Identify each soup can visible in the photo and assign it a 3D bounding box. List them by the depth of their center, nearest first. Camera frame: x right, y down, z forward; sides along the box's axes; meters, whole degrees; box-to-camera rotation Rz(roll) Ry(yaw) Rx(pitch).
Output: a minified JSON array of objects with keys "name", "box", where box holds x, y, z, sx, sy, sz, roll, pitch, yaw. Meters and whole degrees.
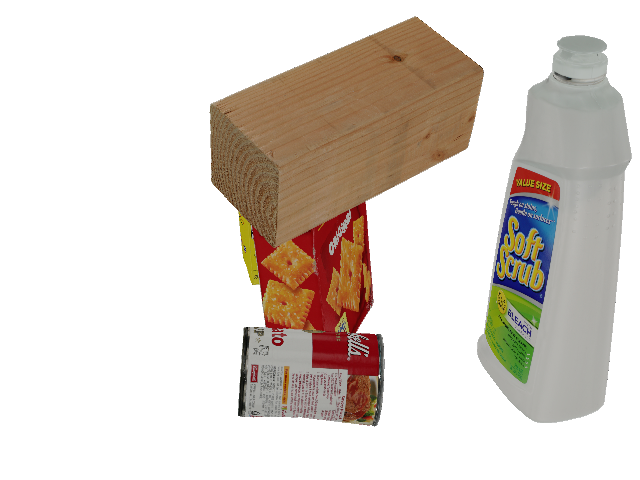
[{"name":"soup can","box":[-0.008,0.100,0.785,0.102,0.068,0.068,4,0,-3]}]

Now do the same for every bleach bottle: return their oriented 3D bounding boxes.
[{"name":"bleach bottle","box":[0.150,-0.009,0.682,0.068,0.251,0.103,-11,32,-14]}]

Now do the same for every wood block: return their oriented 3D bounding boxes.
[{"name":"wood block","box":[0.021,-0.091,0.860,0.205,0.090,0.091,-28,55,-26]}]

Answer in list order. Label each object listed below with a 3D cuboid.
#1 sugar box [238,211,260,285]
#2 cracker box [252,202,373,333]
[{"name":"sugar box","box":[-0.079,-0.043,1.326,0.048,0.176,0.093,-10,24,-9]},{"name":"cracker box","box":[-0.003,0.002,1.053,0.072,0.214,0.164,3,26,18]}]
